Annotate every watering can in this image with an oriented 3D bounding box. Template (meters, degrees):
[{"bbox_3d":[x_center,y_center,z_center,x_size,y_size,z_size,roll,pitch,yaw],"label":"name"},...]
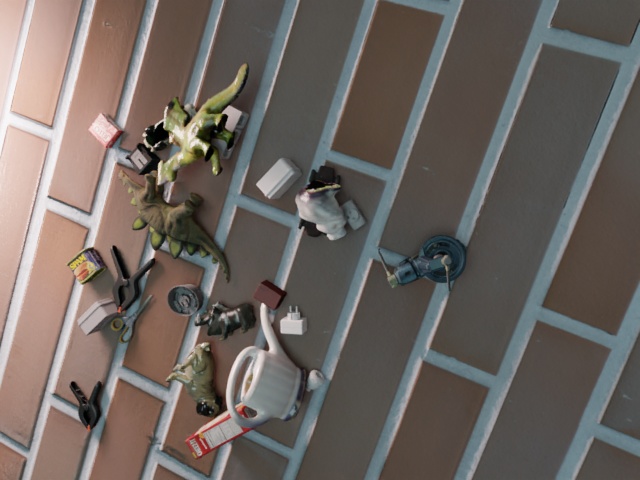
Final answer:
[{"bbox_3d":[-0.134,0.364,1.464,0.223,0.355,0.102,30,-33,-19],"label":"watering can"}]

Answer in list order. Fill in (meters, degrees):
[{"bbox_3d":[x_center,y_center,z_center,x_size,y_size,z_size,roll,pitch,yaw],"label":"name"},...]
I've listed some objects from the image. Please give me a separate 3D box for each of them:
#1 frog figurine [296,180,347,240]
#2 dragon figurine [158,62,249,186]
[{"bbox_3d":[0.004,-0.069,1.374,0.137,0.157,0.124,3,21,32],"label":"frog figurine"},{"bbox_3d":[-0.354,-0.331,1.452,0.244,0.408,0.122,26,8,21],"label":"dragon figurine"}]
